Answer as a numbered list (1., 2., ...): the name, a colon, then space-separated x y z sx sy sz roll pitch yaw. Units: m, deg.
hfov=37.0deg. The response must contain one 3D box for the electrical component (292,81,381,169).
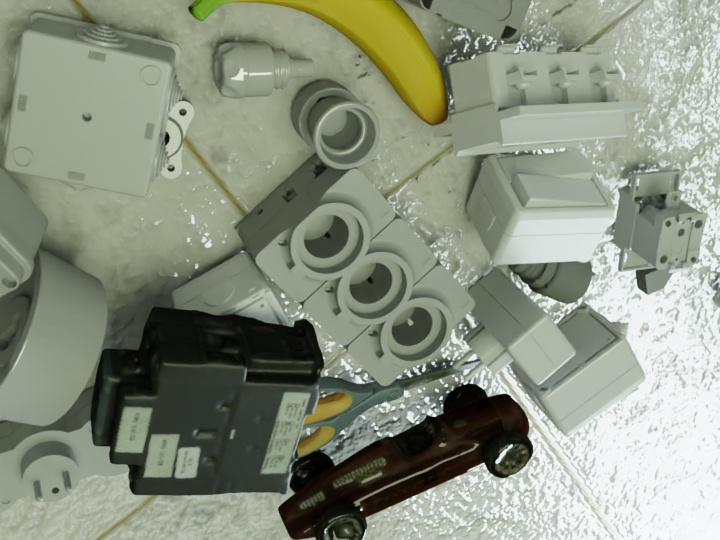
1. electrical component: -0.017 -0.095 0.694 0.045 0.055 0.045 -9 118 -18

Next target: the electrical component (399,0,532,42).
1. electrical component: 0.076 -0.210 0.674 0.078 0.057 0.113 15 108 -27

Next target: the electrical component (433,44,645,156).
1. electrical component: 0.118 -0.113 0.716 0.121 0.079 0.063 -9 91 -38

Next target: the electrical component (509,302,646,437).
1. electrical component: 0.178 0.077 0.853 0.096 0.061 0.061 -36 122 -2

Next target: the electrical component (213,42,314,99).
1. electrical component: -0.059 -0.126 0.675 0.061 0.035 0.035 -6 117 -22

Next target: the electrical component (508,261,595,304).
1. electrical component: 0.139 -0.002 0.811 0.078 0.040 0.040 20 106 -28

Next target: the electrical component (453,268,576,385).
1. electrical component: 0.102 0.053 0.797 0.076 0.083 0.047 -41 122 1

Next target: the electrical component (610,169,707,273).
1. electrical component: 0.227 -0.032 0.818 0.042 0.063 0.081 -7 117 -18

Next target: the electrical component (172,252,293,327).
1. electrical component: -0.079 0.044 0.738 0.062 0.061 0.096 -30 129 -4

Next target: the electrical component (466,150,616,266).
1. electrical component: 0.135 -0.046 0.765 0.096 0.061 0.061 -3 137 -20

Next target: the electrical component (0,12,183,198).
1. electrical component: -0.157 -0.095 0.630 0.100 0.048 0.099 11 111 -11

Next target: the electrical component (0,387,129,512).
1. electrical component: -0.207 0.128 0.716 0.138 0.073 0.052 -16 119 -14

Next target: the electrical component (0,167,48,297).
1. electrical component: -0.248 -0.013 0.616 0.113 0.057 0.078 -24 125 20

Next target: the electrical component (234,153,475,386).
1. electrical component: 0.000 0.000 0.743 0.089 0.061 0.150 -42 122 2

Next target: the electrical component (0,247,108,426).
1. electrical component: -0.197 0.044 0.662 0.060 0.108 0.108 26 103 -36

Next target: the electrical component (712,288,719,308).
1. electrical component: 0.324 0.009 0.890 0.048 0.048 0.062 11 103 -26
